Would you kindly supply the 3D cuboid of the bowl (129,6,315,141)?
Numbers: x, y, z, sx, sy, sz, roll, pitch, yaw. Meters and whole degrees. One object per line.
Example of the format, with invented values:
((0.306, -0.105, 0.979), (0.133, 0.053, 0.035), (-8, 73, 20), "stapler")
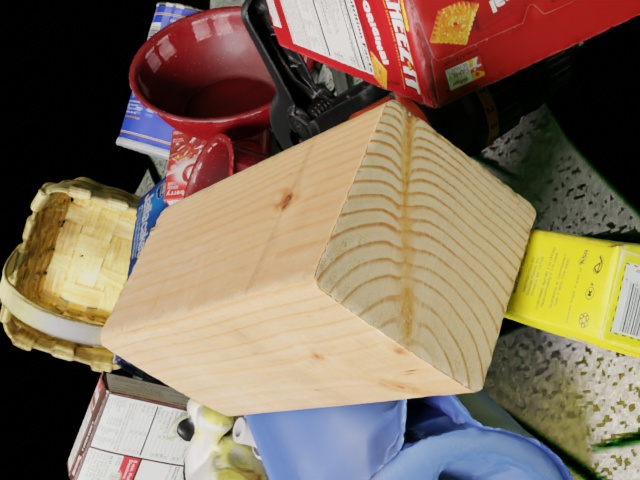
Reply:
((-0.080, -0.135, 0.923), (0.055, 0.162, 0.162), (81, 176, -46), "bowl")

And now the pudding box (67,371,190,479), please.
((-0.139, 0.165, 0.874), (0.090, 0.113, 0.039), (-68, 25, 11), "pudding box")

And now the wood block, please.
((-0.012, 0.021, 0.506), (0.207, 0.090, 0.090), (-18, 43, 55), "wood block")

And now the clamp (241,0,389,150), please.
((0.004, -0.089, 0.757), (0.039, 0.171, 0.120), (-41, 59, -17), "clamp")

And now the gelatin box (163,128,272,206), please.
((-0.088, -0.064, 0.935), (0.089, 0.030, 0.073), (-4, 63, 14), "gelatin box")

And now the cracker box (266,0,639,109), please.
((0.075, -0.153, 0.588), (0.214, 0.164, 0.072), (39, 152, 62), "cracker box")

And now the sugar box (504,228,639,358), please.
((0.111, 0.022, 0.506), (0.176, 0.093, 0.048), (8, 82, 63), "sugar box")

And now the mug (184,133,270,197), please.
((-0.053, -0.021, 0.844), (0.093, 0.081, 0.117), (-55, 32, 33), "mug")

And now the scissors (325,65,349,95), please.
((0.021, -0.165, 0.852), (0.096, 0.016, 0.202), (-51, 43, 24), "scissors")

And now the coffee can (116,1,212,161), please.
((-0.127, -0.144, 1.023), (0.103, 0.102, 0.140), (18, 92, 63), "coffee can")

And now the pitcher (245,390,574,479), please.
((0.027, 0.115, 0.595), (0.149, 0.144, 0.243), (-56, 27, 7), "pitcher")

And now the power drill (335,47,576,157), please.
((0.045, -0.052, 0.638), (0.057, 0.184, 0.188), (60, 159, 4), "power drill")
